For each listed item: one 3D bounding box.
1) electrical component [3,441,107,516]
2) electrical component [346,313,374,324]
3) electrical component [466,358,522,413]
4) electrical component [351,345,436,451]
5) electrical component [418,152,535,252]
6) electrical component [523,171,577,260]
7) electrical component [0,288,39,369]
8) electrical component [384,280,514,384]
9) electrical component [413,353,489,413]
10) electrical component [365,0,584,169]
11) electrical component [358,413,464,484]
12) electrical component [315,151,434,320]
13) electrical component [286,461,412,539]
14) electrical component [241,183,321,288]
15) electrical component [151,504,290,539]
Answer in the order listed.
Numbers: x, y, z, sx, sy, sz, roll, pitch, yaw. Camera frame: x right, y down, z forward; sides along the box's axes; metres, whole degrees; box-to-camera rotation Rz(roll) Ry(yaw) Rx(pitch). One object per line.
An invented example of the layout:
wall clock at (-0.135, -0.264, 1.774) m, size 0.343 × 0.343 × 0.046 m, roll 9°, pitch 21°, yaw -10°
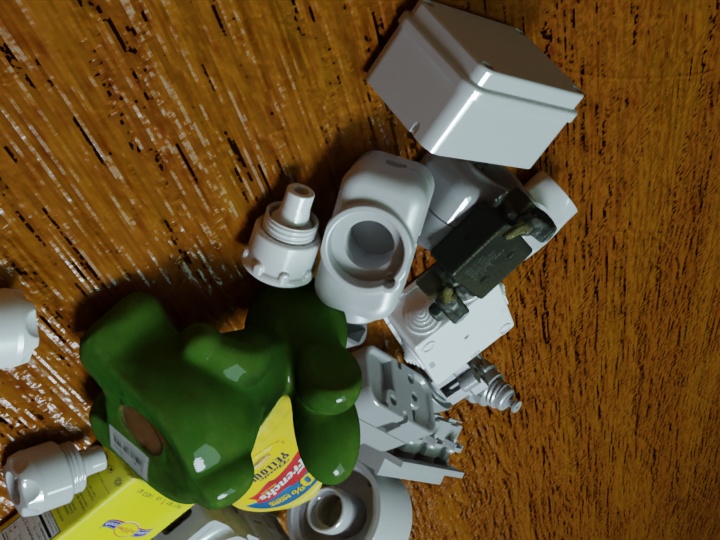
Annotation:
electrical component at (-0.198, 0.132, 0.705) m, size 0.062 × 0.043 × 0.043 m, roll -16°, pitch 142°, yaw -37°
electrical component at (0.000, 0.000, 0.748) m, size 0.044 × 0.044 × 0.065 m, roll -22°, pitch 141°, yaw -27°
electrical component at (0.111, 0.103, 0.971) m, size 0.040 × 0.078 × 0.040 m, roll -34°, pitch 142°, yaw -32°
electrical component at (0.009, 0.105, 0.858) m, size 0.059 × 0.053 × 0.095 m, roll -25°, pitch 143°, yaw 27°
electrical component at (0.075, -0.048, 0.751) m, size 0.095 × 0.053 × 0.059 m, roll 5°, pitch 128°, yaw -50°
electrical component at (0.125, -0.034, 0.813) m, size 0.077 × 0.043 × 0.079 m, roll -41°, pitch -176°, yaw 3°
electrical component at (-0.205, 0.033, 0.567) m, size 0.062 × 0.043 × 0.043 m, roll -7°, pitch 136°, yaw -41°
electrical component at (0.073, 0.038, 0.867) m, size 0.100 × 0.048 × 0.099 m, roll -38°, pitch 149°, yaw -3°
electrical component at (0.077, 0.092, 0.935) m, size 0.055 × 0.066 × 0.048 m, roll -37°, pitch 113°, yaw 18°
electrical component at (0.070, -0.110, 0.643) m, size 0.113 × 0.078 × 0.057 m, roll 1°, pitch 134°, yaw -48°
electrical component at (0.041, 0.149, 0.961) m, size 0.121 × 0.079 × 0.063 m, roll 25°, pitch 90°, yaw -57°
electrical component at (0.008, -0.021, 0.676) m, size 0.059 × 0.054 × 0.095 m, roll -60°, pitch 167°, yaw -69°
electrical component at (-0.015, 0.217, 0.954) m, size 0.108 × 0.108 × 0.060 m, roll -45°, pitch 143°, yaw 9°
electrical component at (-0.045, -0.023, 0.666) m, size 0.048 × 0.048 × 0.062 m, roll -10°, pitch 132°, yaw -40°
electrical component at (-0.132, 0.243, 0.903) m, size 0.105 × 0.060 × 0.186 m, roll -40°, pitch 149°, yaw 0°
